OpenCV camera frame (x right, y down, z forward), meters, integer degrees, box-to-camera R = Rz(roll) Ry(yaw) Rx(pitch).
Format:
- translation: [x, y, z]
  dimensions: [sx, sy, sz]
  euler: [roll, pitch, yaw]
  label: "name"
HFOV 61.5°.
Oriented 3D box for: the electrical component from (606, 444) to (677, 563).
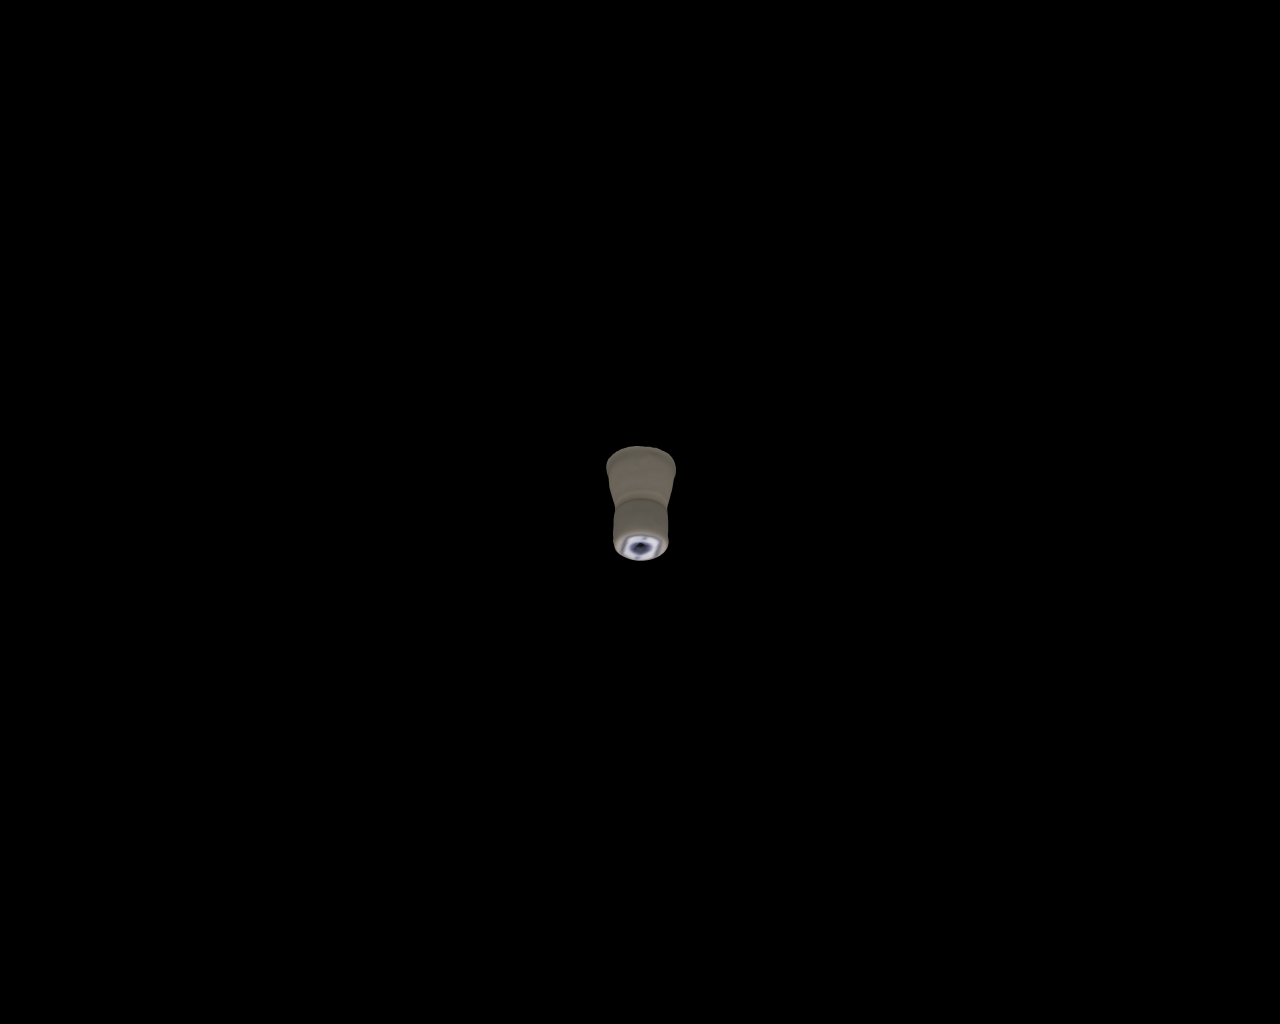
- translation: [0.001, -0.003, 0.650]
  dimensions: [0.044, 0.065, 0.044]
  euler: [0, -36, 0]
  label: "electrical component"
